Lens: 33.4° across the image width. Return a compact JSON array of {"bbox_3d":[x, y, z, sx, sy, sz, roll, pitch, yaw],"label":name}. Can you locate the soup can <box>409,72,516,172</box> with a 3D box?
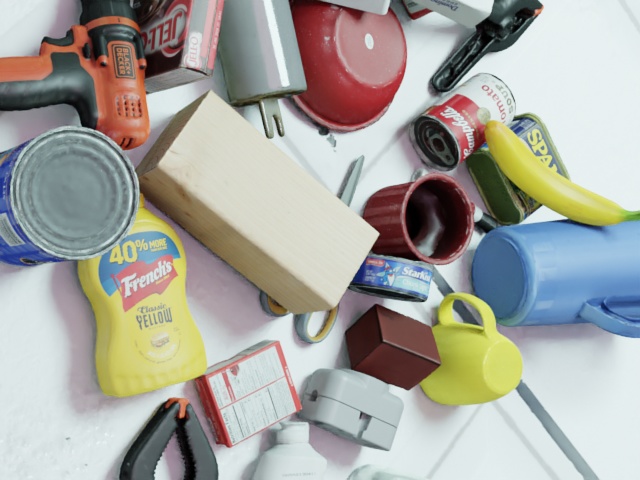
[{"bbox_3d":[0.154,-0.128,1.145,0.102,0.069,0.068,-38,106,-29],"label":"soup can"}]

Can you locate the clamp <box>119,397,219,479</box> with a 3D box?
[{"bbox_3d":[-0.130,0.250,0.959,0.164,0.036,0.210,18,77,-30],"label":"clamp"}]

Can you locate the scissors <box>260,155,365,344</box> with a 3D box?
[{"bbox_3d":[-0.007,0.001,1.066,0.096,0.016,0.202,13,80,-31],"label":"scissors"}]

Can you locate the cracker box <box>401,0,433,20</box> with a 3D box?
[{"bbox_3d":[0.144,-0.365,1.152,0.213,0.072,0.164,-41,108,-28],"label":"cracker box"}]

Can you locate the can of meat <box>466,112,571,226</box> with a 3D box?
[{"bbox_3d":[0.219,-0.078,1.190,0.083,0.058,0.102,-35,104,-26],"label":"can of meat"}]

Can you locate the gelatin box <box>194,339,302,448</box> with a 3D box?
[{"bbox_3d":[-0.069,0.144,1.009,0.089,0.030,0.073,-24,101,-31],"label":"gelatin box"}]

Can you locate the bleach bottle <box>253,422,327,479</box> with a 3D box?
[{"bbox_3d":[-0.018,0.300,1.013,0.102,0.068,0.251,4,82,-32],"label":"bleach bottle"}]

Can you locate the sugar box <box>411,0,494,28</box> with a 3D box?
[{"bbox_3d":[0.142,-0.311,1.068,0.093,0.048,0.176,20,71,-18],"label":"sugar box"}]

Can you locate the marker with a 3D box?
[{"bbox_3d":[0.150,-0.041,1.165,0.121,0.020,0.020,32,71,-26],"label":"marker"}]

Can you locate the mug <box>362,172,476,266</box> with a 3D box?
[{"bbox_3d":[0.106,-0.022,1.099,0.117,0.082,0.093,-18,96,-32],"label":"mug"}]

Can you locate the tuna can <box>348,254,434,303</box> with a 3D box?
[{"bbox_3d":[0.069,0.039,1.070,0.086,0.086,0.034,16,80,-30],"label":"tuna can"}]

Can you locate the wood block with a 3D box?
[{"bbox_3d":[-0.061,-0.029,0.980,0.206,0.090,0.090,39,67,-17],"label":"wood block"}]

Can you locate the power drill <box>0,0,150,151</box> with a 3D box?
[{"bbox_3d":[-0.238,-0.164,0.892,0.187,0.057,0.184,-1,65,-26],"label":"power drill"}]

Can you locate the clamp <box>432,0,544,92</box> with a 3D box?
[{"bbox_3d":[0.185,-0.228,1.175,0.171,0.120,0.039,-21,56,-44],"label":"clamp"}]

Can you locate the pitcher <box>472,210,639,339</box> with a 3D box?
[{"bbox_3d":[0.299,0.040,1.183,0.242,0.149,0.145,-4,89,-29],"label":"pitcher"}]

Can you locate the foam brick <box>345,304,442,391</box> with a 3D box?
[{"bbox_3d":[0.073,0.109,1.077,0.078,0.051,0.053,24,36,-28],"label":"foam brick"}]

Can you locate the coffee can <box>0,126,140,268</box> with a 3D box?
[{"bbox_3d":[-0.220,-0.031,0.861,0.102,0.141,0.103,2,85,-32],"label":"coffee can"}]

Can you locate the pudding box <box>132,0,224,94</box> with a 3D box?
[{"bbox_3d":[-0.131,-0.182,0.943,0.039,0.114,0.090,15,78,-35],"label":"pudding box"}]

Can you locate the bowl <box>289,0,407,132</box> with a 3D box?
[{"bbox_3d":[0.035,-0.193,1.077,0.161,0.055,0.162,4,82,-35],"label":"bowl"}]

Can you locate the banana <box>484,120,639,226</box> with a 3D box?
[{"bbox_3d":[0.248,-0.064,1.133,0.197,0.070,0.037,28,53,-9],"label":"banana"}]

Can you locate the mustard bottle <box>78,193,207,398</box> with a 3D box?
[{"bbox_3d":[-0.162,0.036,0.941,0.096,0.058,0.191,-12,93,-32],"label":"mustard bottle"}]
